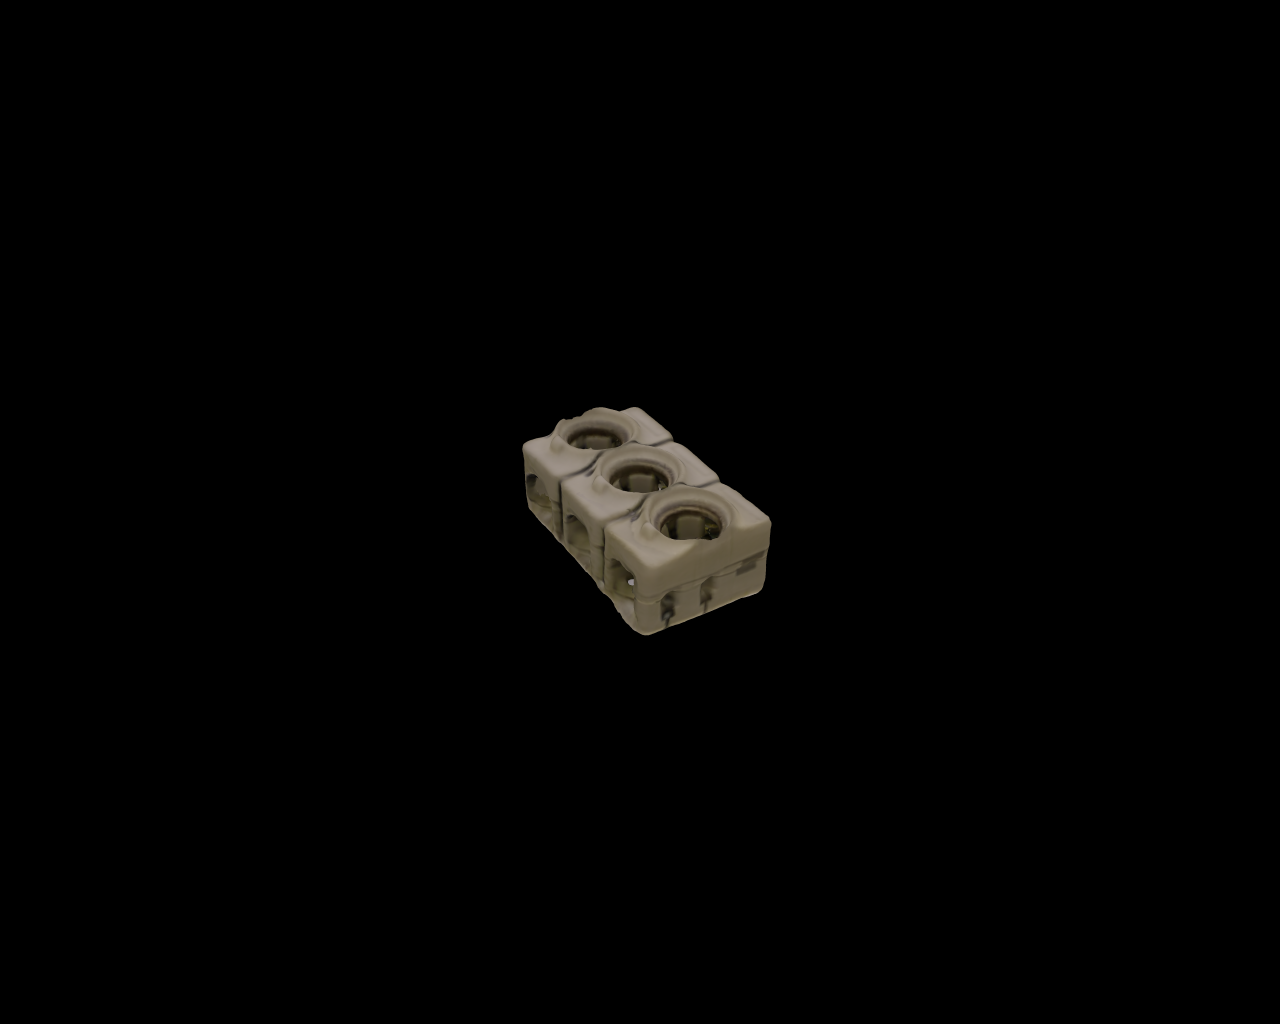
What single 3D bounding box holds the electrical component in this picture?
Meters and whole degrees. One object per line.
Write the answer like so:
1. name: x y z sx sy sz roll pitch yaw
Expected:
1. electrical component: 0.001 -0.003 0.650 0.090 0.061 0.150 -20 41 -25
